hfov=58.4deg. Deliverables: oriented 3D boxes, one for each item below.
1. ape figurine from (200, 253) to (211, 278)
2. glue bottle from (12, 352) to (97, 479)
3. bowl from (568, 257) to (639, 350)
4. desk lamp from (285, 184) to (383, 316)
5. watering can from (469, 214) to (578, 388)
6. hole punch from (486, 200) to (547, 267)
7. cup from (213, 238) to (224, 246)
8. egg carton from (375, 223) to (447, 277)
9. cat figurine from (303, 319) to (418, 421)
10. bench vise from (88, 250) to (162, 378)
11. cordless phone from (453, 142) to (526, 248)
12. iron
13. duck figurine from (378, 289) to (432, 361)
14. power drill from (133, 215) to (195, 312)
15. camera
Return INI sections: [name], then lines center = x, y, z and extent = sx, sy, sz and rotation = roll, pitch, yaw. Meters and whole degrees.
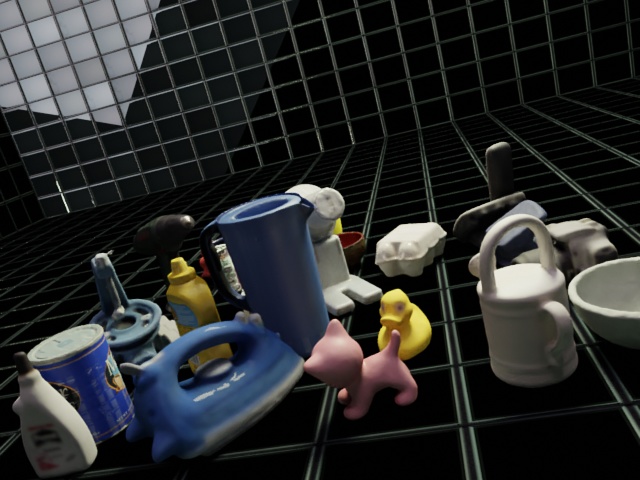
[ape figurine]
center = -0.262, 0.042, 1.381
extent = 0.076, 0.092, 0.077
rotation = -19, 17, -12
[glue bottle]
center = -0.348, 0.218, 0.723
extent = 0.078, 0.173, 0.037
rotation = -15, 16, 2
[bowl]
center = 0.388, 0.084, 0.682
extent = 0.167, 0.075, 0.167
rotation = -14, 16, 4
[desk lamp]
center = 0.010, 0.004, 1.043
extent = 0.118, 0.214, 0.202
rotation = -21, 17, -20
[watering can]
center = 0.232, 0.063, 0.677
extent = 0.101, 0.194, 0.172
rotation = -25, 19, -30
[hole punch]
center = 0.347, -0.013, 1.014
extent = 0.101, 0.091, 0.108
rotation = -14, 16, 3
[cup]
center = -0.201, 0.042, 1.320
extent = 0.118, 0.095, 0.091
rotation = -21, 17, -20
[egg carton]
center = 0.177, 0.016, 1.111
extent = 0.107, 0.069, 0.151
rotation = -3, 20, 36
[cat figurine]
center = 0.045, 0.150, 0.695
extent = 0.128, 0.118, 0.067
rotation = -17, 16, -5
[bench vise]
center = -0.355, 0.121, 0.970
extent = 0.206, 0.220, 0.122
rotation = 1, 23, 43
[cordless phone]
center = 0.325, -0.088, 1.118
extent = 0.148, 0.185, 0.094
rotation = -20, 17, -16
[iron]
center = -0.133, 0.168, 0.751
extent = 0.259, 0.141, 0.118
rotation = -28, 20, -37
[duck figurine]
center = 0.115, 0.111, 0.818
extent = 0.077, 0.086, 0.105
rotation = -5, 19, 30
[power drill]
center = -0.303, 0.045, 1.197
extent = 0.228, 0.208, 0.076
rotation = 2, 23, 45
[camera]
center = 0.355, 0.025, 0.862
extent = 0.137, 0.101, 0.143
rotation = -15, 16, 0
